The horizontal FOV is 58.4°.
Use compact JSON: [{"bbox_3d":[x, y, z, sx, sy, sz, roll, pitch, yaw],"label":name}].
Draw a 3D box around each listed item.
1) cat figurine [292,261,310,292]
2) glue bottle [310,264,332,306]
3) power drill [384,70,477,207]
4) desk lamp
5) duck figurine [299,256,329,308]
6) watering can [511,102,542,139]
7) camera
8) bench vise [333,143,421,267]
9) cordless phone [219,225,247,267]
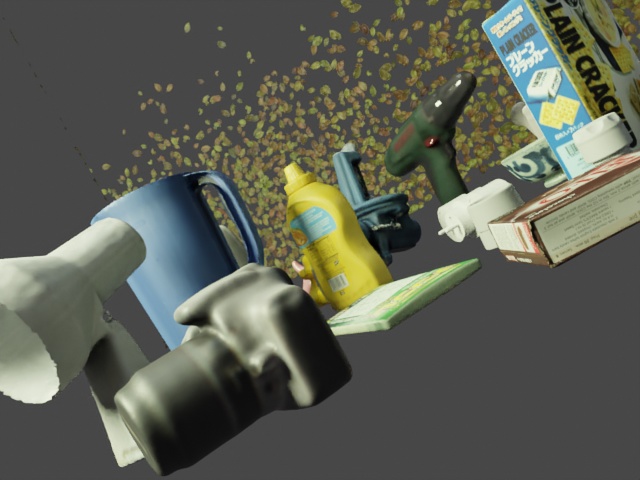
[{"bbox_3d":[0.006,0.037,0.994,0.127,0.118,0.067,-30,0,33],"label":"cat figurine"},{"bbox_3d":[0.007,0.003,0.801,0.078,0.173,0.037,-30,0,-16],"label":"glue bottle"},{"bbox_3d":[0.209,-0.131,0.927,0.076,0.208,0.229,-30,0,-37],"label":"power drill"},{"bbox_3d":[-0.192,0.091,0.514,0.117,0.213,0.204,-30,0,36],"label":"desk lamp"},{"bbox_3d":[0.008,0.053,0.912,0.104,0.086,0.078,-30,0,41],"label":"duck figurine"},{"bbox_3d":[0.359,-0.208,0.881,0.101,0.194,0.172,-30,0,-37],"label":"watering can"},{"bbox_3d":[-0.073,0.087,0.398,0.137,0.101,0.143,-29,0,-29],"label":"camera"},{"bbox_3d":[0.075,-0.061,0.972,0.121,0.220,0.208,-30,0,26],"label":"bench vise"},{"bbox_3d":[-0.115,0.066,0.888,0.094,0.185,0.147,-30,0,-30],"label":"cordless phone"}]
